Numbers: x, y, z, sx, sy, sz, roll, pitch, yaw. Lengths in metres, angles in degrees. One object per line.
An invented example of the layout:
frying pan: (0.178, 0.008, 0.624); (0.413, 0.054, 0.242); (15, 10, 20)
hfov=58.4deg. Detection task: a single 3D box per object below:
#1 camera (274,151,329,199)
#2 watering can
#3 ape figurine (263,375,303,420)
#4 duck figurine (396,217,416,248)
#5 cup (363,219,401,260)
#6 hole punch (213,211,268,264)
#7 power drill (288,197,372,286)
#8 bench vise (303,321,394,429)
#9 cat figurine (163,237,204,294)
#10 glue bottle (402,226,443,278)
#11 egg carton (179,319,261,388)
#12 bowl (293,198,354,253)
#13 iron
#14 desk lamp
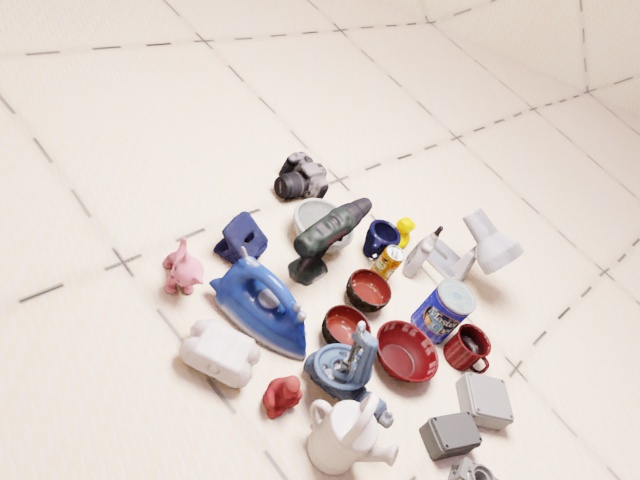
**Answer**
camera: (-0.061, -0.171, 1.547); (0.137, 0.100, 0.143); (-18, 61, -41)
watering can: (0.064, 0.350, 1.052); (0.173, 0.194, 0.101); (22, 42, -11)
ape figurine: (-0.067, 0.293, 1.105); (0.078, 0.092, 0.076); (14, 45, -19)
duck figurine: (0.221, -0.027, 1.587); (0.105, 0.086, 0.077); (-9, 55, -36)
cup: (0.148, 0.014, 1.499); (0.091, 0.095, 0.118); (35, 42, 4)
hole punch: (-0.174, 0.001, 1.323); (0.101, 0.091, 0.109); (35, 42, 4)
power drill: (0.012, 0.005, 1.341); (0.075, 0.208, 0.230); (44, 43, 14)
bench vise: (0.082, 0.262, 1.128); (0.207, 0.219, 0.122); (35, 42, 4)
cat figurine: (-0.279, 0.054, 1.189); (0.067, 0.117, 0.127); (5, 48, -27)
glue bottle: (0.275, 0.023, 1.506); (0.037, 0.173, 0.078); (28, 42, -3)
egg carton: (-0.194, 0.222, 1.116); (0.150, 0.069, 0.107); (27, 42, -5)
bowl: (-0.001, -0.024, 1.462); (0.168, 0.074, 0.167); (17, 44, -16)
iron: (-0.103, 0.130, 1.203); (0.258, 0.141, 0.119); (40, 42, 10)
desk lamp: (0.416, 0.026, 1.556); (0.203, 0.213, 0.118); (45, 43, 15)
